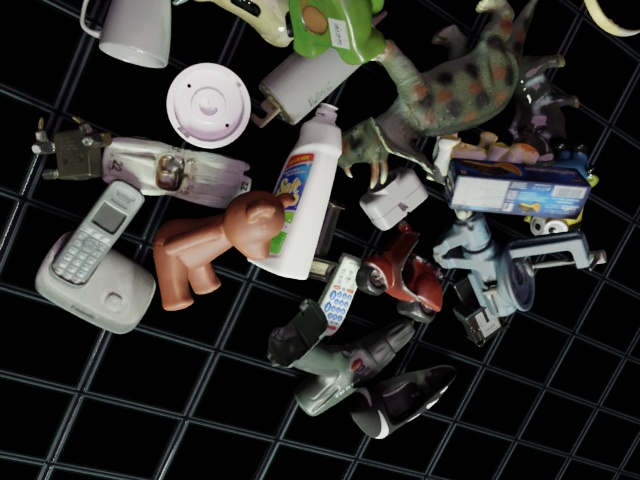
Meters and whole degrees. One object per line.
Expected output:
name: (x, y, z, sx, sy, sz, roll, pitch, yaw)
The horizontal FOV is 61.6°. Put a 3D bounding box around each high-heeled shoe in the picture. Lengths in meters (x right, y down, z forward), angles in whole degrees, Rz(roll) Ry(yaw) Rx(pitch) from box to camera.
high-heeled shoe: (0.145, 0.253, 0.885, 0.145, 0.248, 0.086, -32, 71, 15)

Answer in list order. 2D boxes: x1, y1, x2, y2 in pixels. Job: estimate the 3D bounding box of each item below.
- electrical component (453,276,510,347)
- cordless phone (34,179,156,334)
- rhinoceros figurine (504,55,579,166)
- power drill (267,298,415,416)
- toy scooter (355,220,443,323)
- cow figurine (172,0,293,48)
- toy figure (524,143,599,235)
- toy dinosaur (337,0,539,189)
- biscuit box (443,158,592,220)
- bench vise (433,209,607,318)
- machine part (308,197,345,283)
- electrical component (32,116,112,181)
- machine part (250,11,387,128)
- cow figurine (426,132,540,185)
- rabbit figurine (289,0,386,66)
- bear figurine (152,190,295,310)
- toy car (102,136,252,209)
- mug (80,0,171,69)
electrical component: (0.283, 0.123, 0.964, 0.075, 0.048, 0.119, -30, 113, -9)
cordless phone: (-0.271, 0.020, 0.722, 0.146, 0.089, 0.184, 36, 96, -23)
rhinoceros figurine: (0.356, -0.210, 0.881, 0.112, 0.073, 0.190, -27, 111, -11)
power drill: (0.028, 0.172, 0.858, 0.232, 0.086, 0.207, -43, 140, 4)
toy scooter: (0.145, 0.049, 0.883, 0.183, 0.075, 0.135, 32, 72, -31)
cow figurine: (-0.105, -0.327, 0.694, 0.195, 0.086, 0.127, 32, 87, -24)
toy figure: (0.429, -0.078, 0.939, 0.089, 0.082, 0.180, 7, 100, -18)
toy dinosaur: (0.197, -0.219, 0.773, 0.405, 0.131, 0.192, -26, 95, -3)
biscuit box: (0.296, -0.078, 0.814, 0.203, 0.063, 0.059, 5, 124, -3)
bench vise: (0.312, 0.020, 0.847, 0.129, 0.241, 0.223, -36, 109, -49)
machine part: (-0.002, -0.003, 0.841, 0.084, 0.039, 0.138, 12, 103, -12)
electrical component: (-0.316, -0.115, 0.681, 0.102, 0.045, 0.078, 3, 92, 18)
machine part: (0.000, -0.243, 0.751, 0.243, 0.079, 0.079, -43, 113, -4)
cow figurine: (0.260, -0.120, 0.862, 0.167, 0.068, 0.098, 8, 120, -3)
rabbit figurine: (0.036, -0.324, 0.662, 0.170, 0.121, 0.158, -51, 137, -27)
bear figurine: (-0.124, 0.008, 0.733, 0.196, 0.120, 0.131, -12, 98, 17)
toy car: (-0.194, -0.092, 0.741, 0.202, 0.056, 0.073, 10, 102, -20)
mug: (-0.235, -0.282, 0.669, 0.109, 0.081, 0.107, 13, 90, -13)
